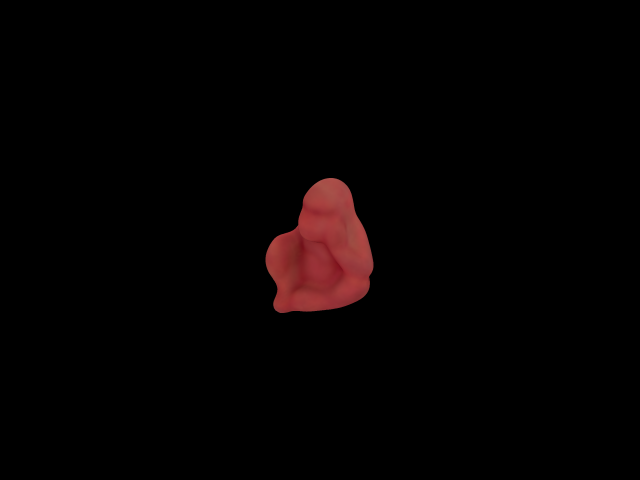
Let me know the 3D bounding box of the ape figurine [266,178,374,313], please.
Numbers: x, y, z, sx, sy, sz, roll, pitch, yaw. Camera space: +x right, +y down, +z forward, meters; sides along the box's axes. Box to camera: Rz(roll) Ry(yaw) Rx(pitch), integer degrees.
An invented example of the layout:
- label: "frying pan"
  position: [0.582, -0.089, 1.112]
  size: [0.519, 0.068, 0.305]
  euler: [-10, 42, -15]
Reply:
- label: "ape figurine"
  position: [0.004, 0.001, 0.400]
  size: [0.077, 0.092, 0.076]
  euler: [21, 33, 36]
